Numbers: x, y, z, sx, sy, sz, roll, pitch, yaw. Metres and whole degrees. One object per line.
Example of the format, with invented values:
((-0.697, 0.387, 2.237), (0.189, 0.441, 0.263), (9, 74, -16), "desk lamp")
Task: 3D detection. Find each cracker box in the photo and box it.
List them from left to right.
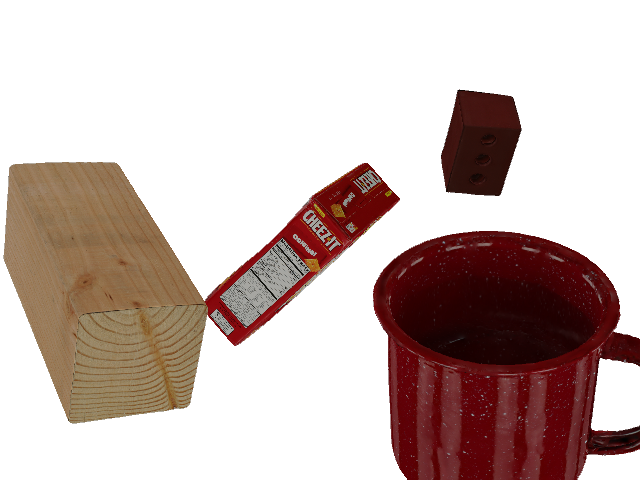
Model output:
((-0.024, 0.013, 1.260), (0.214, 0.072, 0.164), (-43, -2, 30), "cracker box")

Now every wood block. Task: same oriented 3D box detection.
((-0.165, 0.029, 0.785), (0.090, 0.091, 0.206), (-3, 32, -29), "wood block")

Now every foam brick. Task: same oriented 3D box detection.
((0.142, -0.087, 0.955), (0.053, 0.078, 0.051), (4, 42, -5), "foam brick")

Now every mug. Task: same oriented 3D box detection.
((0.080, 0.056, 0.425), (0.117, 0.081, 0.093), (6, 34, 15), "mug")
